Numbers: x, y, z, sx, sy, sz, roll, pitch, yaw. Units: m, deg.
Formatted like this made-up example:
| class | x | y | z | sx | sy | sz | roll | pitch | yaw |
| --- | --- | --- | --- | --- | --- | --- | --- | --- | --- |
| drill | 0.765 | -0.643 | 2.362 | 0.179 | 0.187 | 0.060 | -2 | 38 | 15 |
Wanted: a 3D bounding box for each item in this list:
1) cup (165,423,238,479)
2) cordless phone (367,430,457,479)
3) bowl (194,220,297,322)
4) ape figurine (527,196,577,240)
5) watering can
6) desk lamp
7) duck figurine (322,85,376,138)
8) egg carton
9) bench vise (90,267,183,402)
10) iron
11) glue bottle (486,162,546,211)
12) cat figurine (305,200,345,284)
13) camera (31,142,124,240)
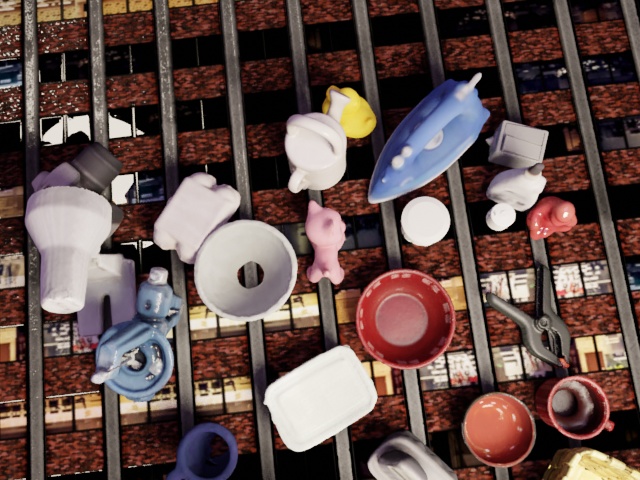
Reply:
| class | x | y | z | sx | sy | sz | roll | pitch | yaw |
| --- | --- | --- | --- | --- | --- | --- | --- | --- | --- |
| cup | -0.177 | 0.334 | 0.888 | 0.118 | 0.095 | 0.091 | -34 | 80 | -5 |
| cordless phone | 0.147 | 0.355 | 0.833 | 0.147 | 0.185 | 0.094 | 37 | 82 | 8 |
| bowl | -0.119 | 0.054 | 0.950 | 0.167 | 0.075 | 0.167 | 0 | 79 | 1 |
| ape figurine | 0.391 | -0.040 | 0.951 | 0.077 | 0.092 | 0.076 | 17 | 80 | 4 |
| watering can | -0.006 | -0.162 | 0.928 | 0.101 | 0.194 | 0.173 | 5 | 79 | 2 |
| desk lamp | -0.364 | 0.040 | 0.886 | 0.118 | 0.213 | 0.203 | -8 | 79 | 0 |
| duck figurine | 0.051 | -0.229 | 0.995 | 0.104 | 0.086 | 0.077 | 36 | 82 | 7 |
| egg carton | -0.210 | -0.039 | 0.972 | 0.107 | 0.069 | 0.150 | 30 | 81 | 6 |
| bench vise | -0.287 | 0.143 | 0.862 | 0.121 | 0.220 | 0.207 | -6 | 79 | 0 |
| iron | 0.175 | -0.169 | 0.954 | 0.118 | 0.141 | 0.258 | 43 | 83 | 8 |
| glue bottle | 0.326 | -0.092 | 0.920 | 0.078 | 0.173 | 0.037 | 24 | 81 | 6 |
| cat figurine | 0.009 | 0.003 | 0.936 | 0.067 | 0.118 | 0.128 | -1 | 79 | 1 |
| camera | -0.393 | -0.092 | 0.969 | 0.143 | 0.101 | 0.137 | 40 | 82 | 8 |
